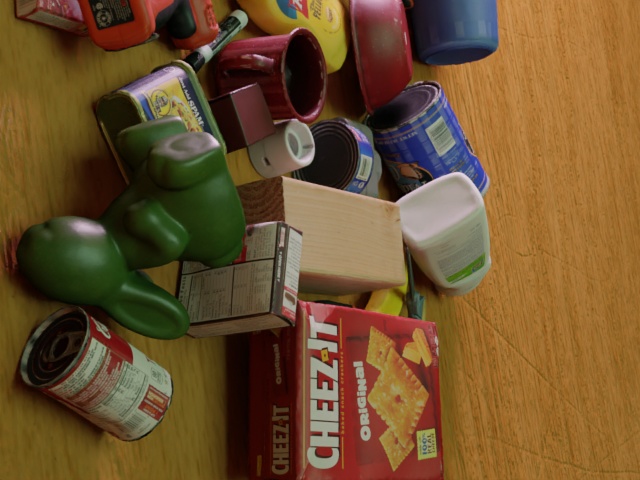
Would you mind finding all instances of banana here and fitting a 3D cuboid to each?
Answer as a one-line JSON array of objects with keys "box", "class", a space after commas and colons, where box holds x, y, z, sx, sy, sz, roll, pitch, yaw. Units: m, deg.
[{"box": [0.071, 0.050, 1.201, 0.069, 0.037, 0.197, 55, 33, -35], "class": "banana"}]

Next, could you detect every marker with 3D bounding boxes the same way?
[{"box": [-0.105, -0.194, 1.052, 0.020, 0.020, 0.121, 60, 38, -23], "class": "marker"}]

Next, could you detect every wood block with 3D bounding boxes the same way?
[{"box": [-0.008, 0.001, 1.068, 0.205, 0.090, 0.091, 9, 73, -54], "class": "wood block"}]

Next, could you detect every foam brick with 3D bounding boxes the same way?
[{"box": [-0.090, -0.108, 0.995, 0.052, 0.078, 0.051, -33, 105, -54], "class": "foam brick"}]

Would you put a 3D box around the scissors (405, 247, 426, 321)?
[{"box": [0.108, 0.062, 1.216, 0.096, 0.016, 0.202, -76, 163, -52], "class": "scissors"}]

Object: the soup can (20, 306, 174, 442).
[{"box": [-0.170, 0.105, 0.823, 0.102, 0.069, 0.068, 44, 47, -40], "class": "soup can"}]

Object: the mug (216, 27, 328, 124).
[{"box": [-0.055, -0.160, 1.043, 0.117, 0.082, 0.093, 5, 86, -62], "class": "mug"}]

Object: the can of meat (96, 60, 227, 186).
[{"box": [-0.140, -0.096, 0.939, 0.083, 0.058, 0.102, -40, 112, -50], "class": "can of meat"}]

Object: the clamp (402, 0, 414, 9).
[{"box": [0.064, -0.362, 1.307, 0.164, 0.036, 0.210, -84, 151, -52], "class": "clamp"}]

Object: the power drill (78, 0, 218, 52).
[{"box": [-0.154, -0.247, 0.928, 0.187, 0.057, 0.184, -52, 126, -65], "class": "power drill"}]

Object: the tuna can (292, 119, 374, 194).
[{"box": [0.014, -0.082, 1.127, 0.033, 0.086, 0.086, 12, 70, -54], "class": "tuna can"}]

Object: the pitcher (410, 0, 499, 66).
[{"box": [0.170, -0.361, 1.396, 0.148, 0.145, 0.243, 0, 83, -51], "class": "pitcher"}]

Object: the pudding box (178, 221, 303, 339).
[{"box": [-0.073, 0.035, 0.943, 0.039, 0.114, 0.090, 30, 57, -49], "class": "pudding box"}]

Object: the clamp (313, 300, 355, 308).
[{"box": [-0.003, 0.122, 1.081, 0.171, 0.039, 0.120, -29, 108, -55], "class": "clamp"}]

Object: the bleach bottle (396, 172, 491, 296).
[{"box": [0.151, 0.013, 1.262, 0.068, 0.102, 0.250, 60, -2, 26], "class": "bleach bottle"}]

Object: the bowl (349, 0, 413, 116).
[{"box": [0.073, -0.227, 1.232, 0.162, 0.055, 0.162, -7, 90, -80], "class": "bowl"}]

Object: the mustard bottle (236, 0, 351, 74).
[{"box": [-0.042, -0.259, 1.128, 0.191, 0.058, 0.096, 34, 52, -45], "class": "mustard bottle"}]

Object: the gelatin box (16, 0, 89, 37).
[{"box": [-0.217, -0.222, 0.890, 0.073, 0.030, 0.089, 8, 74, -54], "class": "gelatin box"}]

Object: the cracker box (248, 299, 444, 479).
[{"box": [0.030, 0.150, 1.020, 0.213, 0.072, 0.164, 13, 71, -46], "class": "cracker box"}]

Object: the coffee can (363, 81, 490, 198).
[{"box": [0.129, -0.105, 1.283, 0.140, 0.103, 0.102, 58, 39, -26], "class": "coffee can"}]
